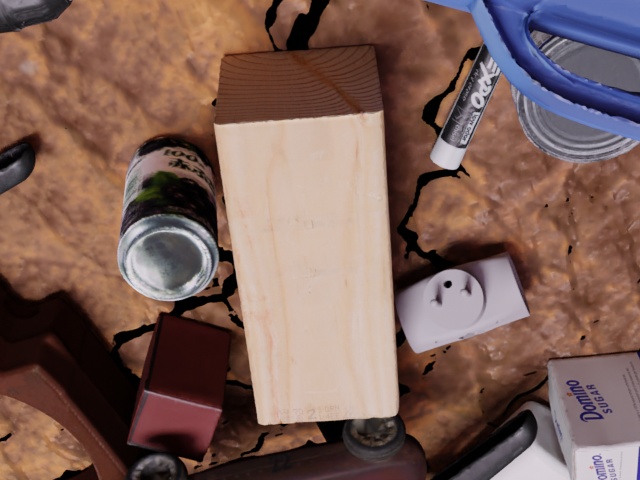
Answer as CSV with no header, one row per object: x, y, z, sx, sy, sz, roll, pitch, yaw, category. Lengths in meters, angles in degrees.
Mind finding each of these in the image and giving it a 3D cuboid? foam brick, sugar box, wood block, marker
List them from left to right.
-0.092,0.097,0.701,0.051,0.078,0.053,15,124,-10,foam brick
-0.003,0.001,0.630,0.090,0.091,0.206,-4,123,2,wood block
0.094,-0.095,0.610,0.020,0.020,0.121,16,122,-10,marker
0.245,0.114,0.702,0.176,0.093,0.048,-7,122,6,sugar box

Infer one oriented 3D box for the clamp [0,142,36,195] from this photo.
-0.246,-0.016,0.652,0.120,0.039,0.172,21,125,-6,clamp

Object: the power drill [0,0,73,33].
-0.233,-0.178,0.534,0.184,0.057,0.187,-10,122,7,power drill

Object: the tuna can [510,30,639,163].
0.152,-0.089,0.605,0.086,0.033,0.086,0,123,0,tuna can

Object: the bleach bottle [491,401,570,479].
0.111,0.231,0.797,0.102,0.068,0.251,32,120,-12,bleach bottle

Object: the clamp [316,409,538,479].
0.065,0.185,0.738,0.165,0.036,0.210,6,112,21,clamp

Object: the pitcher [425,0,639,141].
0.125,-0.146,0.507,0.242,0.149,0.145,11,124,-3,pitcher
